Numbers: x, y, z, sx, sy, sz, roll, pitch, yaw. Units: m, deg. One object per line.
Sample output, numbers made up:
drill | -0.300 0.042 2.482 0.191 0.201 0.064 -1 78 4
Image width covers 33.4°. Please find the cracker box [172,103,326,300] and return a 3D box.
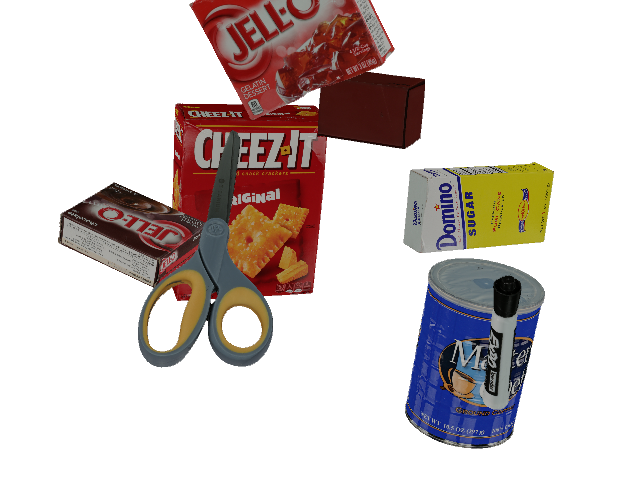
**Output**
cracker box | -0.083 -0.042 1.202 0.164 0.214 0.072 -1 23 -16

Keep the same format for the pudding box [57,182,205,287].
pudding box | -0.180 -0.007 1.024 0.113 0.039 0.089 22 29 16

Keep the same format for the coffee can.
coffee can | 0.137 0.100 0.962 0.103 0.140 0.103 7 22 -3

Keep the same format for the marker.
marker | 0.126 0.072 0.742 0.020 0.121 0.020 -2 41 1

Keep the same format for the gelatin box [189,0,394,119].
gelatin box | -0.016 -0.115 0.577 0.089 0.073 0.030 -19 19 28

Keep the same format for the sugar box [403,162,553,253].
sugar box | 0.186 -0.039 1.254 0.176 0.093 0.048 -6 21 -26

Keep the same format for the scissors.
scissors | -0.057 0.008 0.734 0.096 0.201 0.016 20 -35 8

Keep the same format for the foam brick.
foam brick | 0.042 -0.111 0.891 0.078 0.051 0.053 11 20 19
